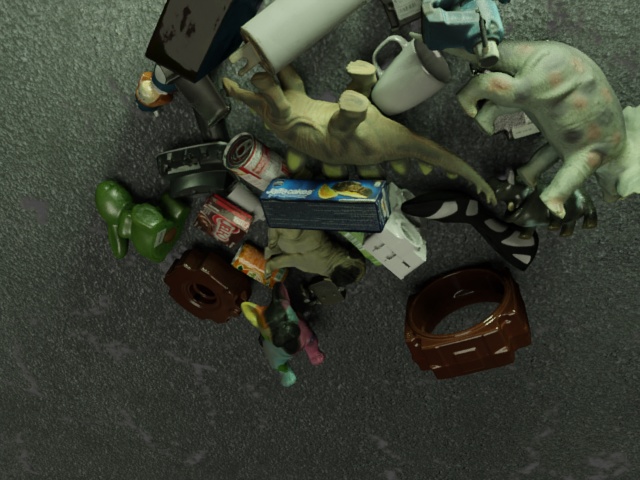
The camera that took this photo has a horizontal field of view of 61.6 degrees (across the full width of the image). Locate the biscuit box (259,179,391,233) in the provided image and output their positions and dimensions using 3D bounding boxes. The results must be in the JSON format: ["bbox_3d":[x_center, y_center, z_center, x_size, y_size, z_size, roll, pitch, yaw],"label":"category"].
[{"bbox_3d":[0.006,-0.056,0.846,0.203,0.059,0.062,4,130,25],"label":"biscuit box"}]

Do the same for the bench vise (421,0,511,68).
[{"bbox_3d":[0.237,-0.326,0.657,0.241,0.224,0.128,-12,153,9],"label":"bench vise"}]

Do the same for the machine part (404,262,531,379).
[{"bbox_3d":[0.255,0.136,0.948,0.201,0.201,0.087,-20,113,23],"label":"machine part"}]

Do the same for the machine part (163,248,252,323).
[{"bbox_3d":[-0.230,0.097,1.089,0.180,0.056,0.179,14,136,14],"label":"machine part"}]

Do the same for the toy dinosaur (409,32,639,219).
[{"bbox_3d":[0.317,-0.177,0.715,0.192,0.131,0.404,-40,104,17],"label":"toy dinosaur"}]

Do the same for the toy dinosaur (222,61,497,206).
[{"bbox_3d":[0.045,-0.164,0.817,0.472,0.105,0.198,22,150,20],"label":"toy dinosaur"}]

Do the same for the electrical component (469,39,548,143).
[{"bbox_3d":[0.292,-0.213,0.795,0.115,0.058,0.134,-12,121,21],"label":"electrical component"}]

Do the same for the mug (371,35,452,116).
[{"bbox_3d":[0.120,-0.241,0.798,0.109,0.081,0.107,36,134,-18],"label":"mug"}]

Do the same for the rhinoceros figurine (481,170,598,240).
[{"bbox_3d":[0.346,-0.061,0.843,0.190,0.112,0.073,5,167,-17],"label":"rhinoceros figurine"}]

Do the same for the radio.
[{"bbox_3d":[-0.138,-0.306,0.717,0.073,0.230,0.131,29,122,-10],"label":"radio"}]

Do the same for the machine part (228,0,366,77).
[{"bbox_3d":[-0.022,-0.307,0.739,0.243,0.079,0.079,-40,112,-5],"label":"machine part"}]

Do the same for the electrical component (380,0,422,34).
[{"bbox_3d":[0.114,-0.357,0.741,0.075,0.048,0.119,-13,121,18],"label":"electrical component"}]

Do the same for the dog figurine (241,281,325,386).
[{"bbox_3d":[-0.080,0.161,1.035,0.108,0.192,0.219,-29,127,-8],"label":"dog figurine"}]

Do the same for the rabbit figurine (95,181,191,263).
[{"bbox_3d":[-0.352,-0.044,1.027,0.170,0.121,0.159,33,133,11],"label":"rabbit figurine"}]

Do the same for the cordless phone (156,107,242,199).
[{"bbox_3d":[-0.220,-0.172,0.926,0.147,0.089,0.184,-7,110,17],"label":"cordless phone"}]

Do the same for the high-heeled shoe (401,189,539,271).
[{"bbox_3d":[0.252,-0.009,0.901,0.249,0.086,0.145,-4,104,-10],"label":"high-heeled shoe"}]

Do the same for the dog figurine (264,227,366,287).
[{"bbox_3d":[-0.003,-0.003,0.984,0.191,0.121,0.172,3,128,-7],"label":"dog figurine"}]

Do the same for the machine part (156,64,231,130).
[{"bbox_3d":[-0.188,-0.241,0.832,0.084,0.039,0.138,-30,124,2],"label":"machine part"}]

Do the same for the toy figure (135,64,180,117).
[{"bbox_3d":[-0.257,-0.260,0.878,0.154,0.057,0.064,-33,68,28],"label":"toy figure"}]

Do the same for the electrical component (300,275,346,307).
[{"bbox_3d":[0.009,0.099,1.069,0.102,0.045,0.078,-15,118,20],"label":"electrical component"}]
